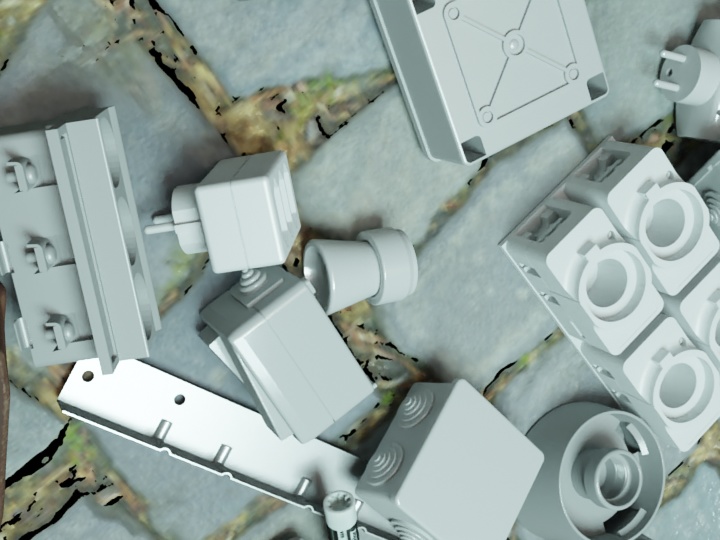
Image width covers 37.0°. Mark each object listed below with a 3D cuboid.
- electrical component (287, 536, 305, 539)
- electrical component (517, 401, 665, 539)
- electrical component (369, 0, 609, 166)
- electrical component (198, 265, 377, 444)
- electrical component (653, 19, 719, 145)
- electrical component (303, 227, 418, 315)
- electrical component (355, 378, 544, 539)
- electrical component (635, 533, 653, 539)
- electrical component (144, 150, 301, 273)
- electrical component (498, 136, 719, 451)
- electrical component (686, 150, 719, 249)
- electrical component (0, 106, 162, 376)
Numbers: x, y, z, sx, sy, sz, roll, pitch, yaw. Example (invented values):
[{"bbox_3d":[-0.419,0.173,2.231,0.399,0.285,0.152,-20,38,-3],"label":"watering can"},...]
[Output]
[{"bbox_3d":[-0.036,0.197,0.656,0.043,0.043,0.062,-36,115,-13],"label":"electrical component"},{"bbox_3d":[0.155,0.139,0.731,0.099,0.064,0.099,1,88,-27],"label":"electrical component"},{"bbox_3d":[0.076,-0.131,0.623,0.109,0.056,0.108,-28,111,-16],"label":"electrical component"},{"bbox_3d":[-0.047,0.042,0.604,0.061,0.062,0.096,-37,114,-13],"label":"electrical component"},{"bbox_3d":[0.223,-0.124,0.698,0.079,0.043,0.077,7,99,-27],"label":"electrical component"},{"bbox_3d":[0.000,0.000,0.626,0.055,0.045,0.045,-10,106,-22],"label":"electrical component"},{"bbox_3d":[0.055,0.126,0.665,0.100,0.048,0.099,43,63,-25],"label":"electrical component"},{"bbox_3d":[0.169,0.221,0.746,0.078,0.058,0.057,-10,103,-22],"label":"electrical component"},{"bbox_3d":[-0.077,-0.030,0.578,0.077,0.065,0.047,-8,108,7],"label":"electrical component"},{"bbox_3d":[0.191,0.019,0.708,0.105,0.060,0.186,-44,115,-9],"label":"electrical component"},{"bbox_3d":[0.265,-0.059,0.697,0.100,0.099,0.048,-25,77,-10],"label":"electrical component"},{"bbox_3d":[-0.146,-0.015,0.545,0.063,0.078,0.121,-9,107,0],"label":"electrical component"}]
